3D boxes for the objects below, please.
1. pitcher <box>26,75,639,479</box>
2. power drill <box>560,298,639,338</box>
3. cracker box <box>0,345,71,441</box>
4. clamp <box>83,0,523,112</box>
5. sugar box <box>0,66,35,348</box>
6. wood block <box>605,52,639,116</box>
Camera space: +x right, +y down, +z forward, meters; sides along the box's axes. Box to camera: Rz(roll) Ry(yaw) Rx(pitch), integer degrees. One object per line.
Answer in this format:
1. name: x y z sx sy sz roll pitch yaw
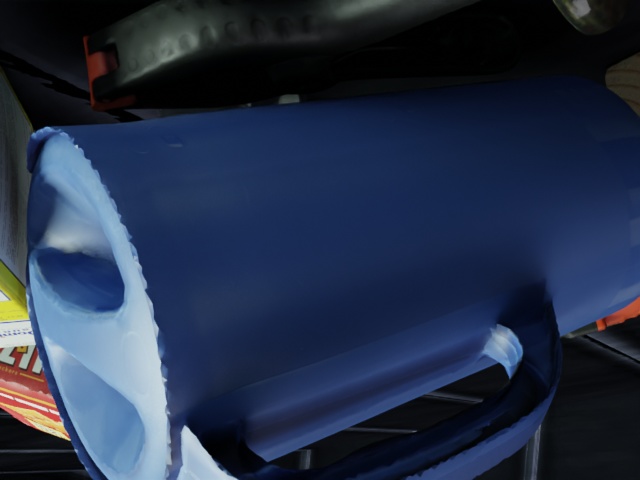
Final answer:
1. pitcher: 0.022 0.011 0.406 0.242 0.149 0.145 -14 178 -29
2. power drill: 0.166 0.055 0.845 0.184 0.057 0.188 -13 178 -4
3. cracker box: -0.121 0.084 0.629 0.164 0.072 0.214 17 163 3
4. clamp: -0.002 -0.076 0.378 0.171 0.039 0.120 -10 166 -3
5. sugar box: -0.142 -0.014 0.440 0.048 0.093 0.176 -3 165 -8
6. wood block: 0.246 -0.045 0.522 0.205 0.090 0.091 4 162 -36
